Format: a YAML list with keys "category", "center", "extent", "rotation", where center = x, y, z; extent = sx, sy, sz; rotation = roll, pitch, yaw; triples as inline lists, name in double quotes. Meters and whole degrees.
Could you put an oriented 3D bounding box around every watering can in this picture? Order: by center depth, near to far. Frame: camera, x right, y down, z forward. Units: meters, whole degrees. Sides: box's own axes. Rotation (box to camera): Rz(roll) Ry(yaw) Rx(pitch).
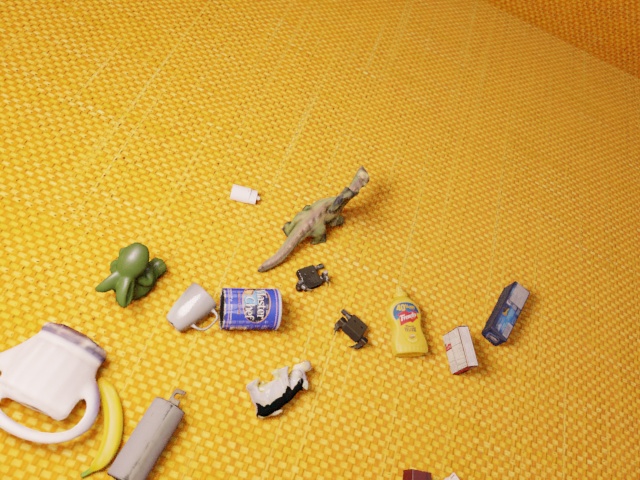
- category: "watering can"
  center: [-0.602, 0.268, 1.064]
  extent: [0.347, 0.102, 0.229]
  rotation: [28, 55, -2]

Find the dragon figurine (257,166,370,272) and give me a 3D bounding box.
- category: "dragon figurine"
  center: [0.004, -0.070, 1.395]
  extent: [0.122, 0.238, 0.418]
  rotation: [44, 55, 1]
